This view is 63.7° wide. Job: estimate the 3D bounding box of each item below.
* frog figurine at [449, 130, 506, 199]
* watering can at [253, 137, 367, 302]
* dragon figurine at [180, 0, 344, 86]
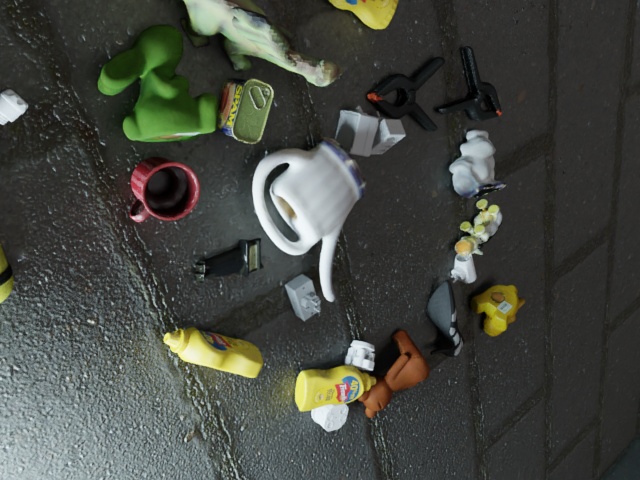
[{"bbox_3d":[0.379,-0.188,1.276,0.138,0.121,0.161,-12,78,-24],"label":"frog figurine"},{"bbox_3d":[0.003,-0.051,1.015,0.227,0.105,0.341,-45,126,-17],"label":"watering can"},{"bbox_3d":[-0.126,-0.328,0.737,0.407,0.246,0.121,19,100,-42],"label":"dragon figurine"}]
